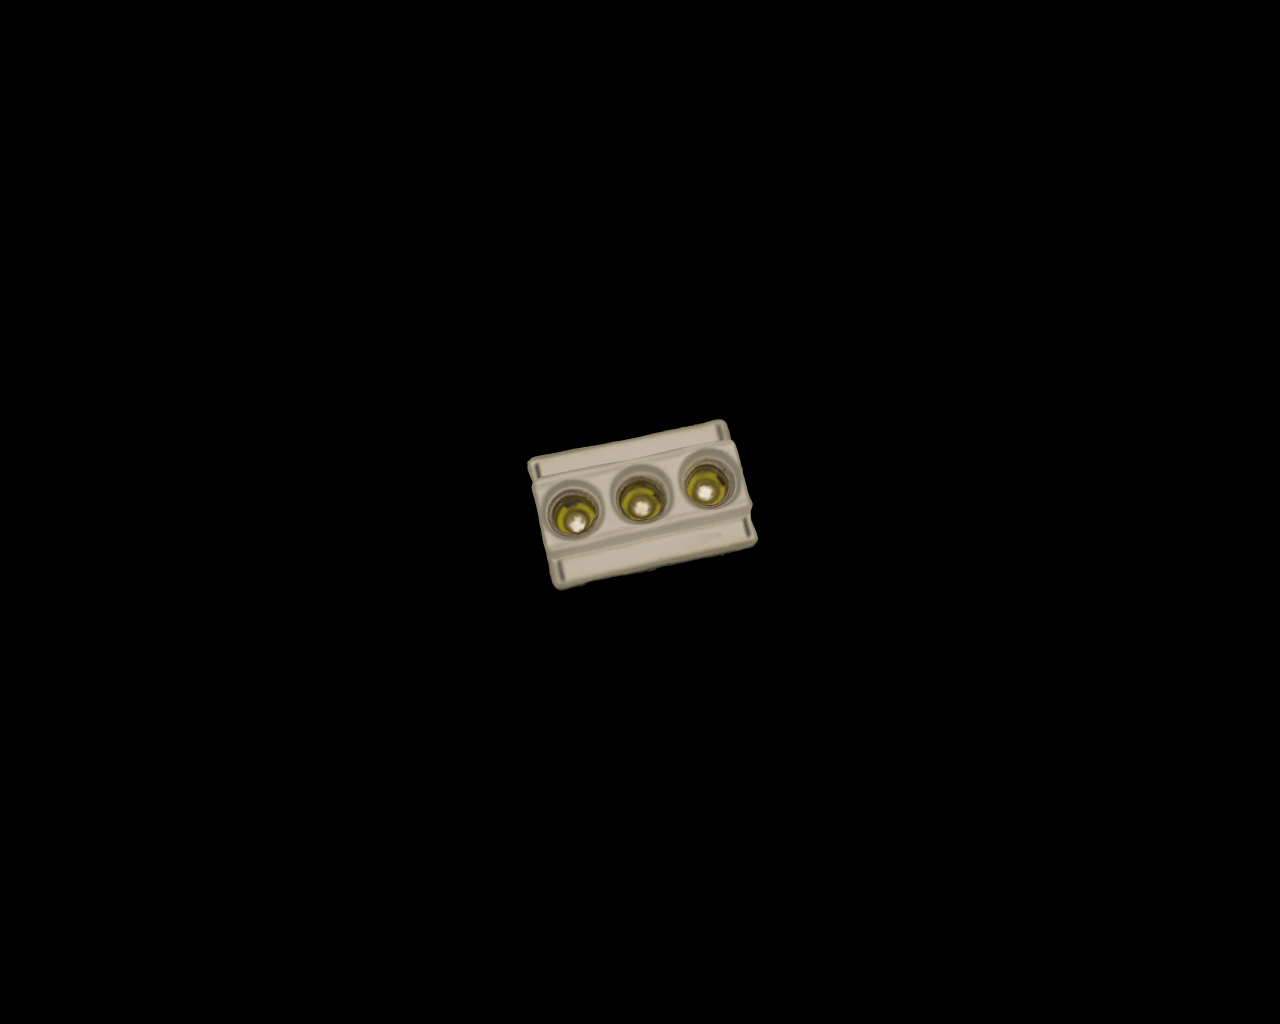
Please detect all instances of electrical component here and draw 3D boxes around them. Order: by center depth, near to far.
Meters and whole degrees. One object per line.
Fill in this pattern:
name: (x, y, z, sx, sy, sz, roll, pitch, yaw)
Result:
electrical component: (0.001, -0.003, 0.650, 0.121, 0.079, 0.063, -13, -15, -4)
